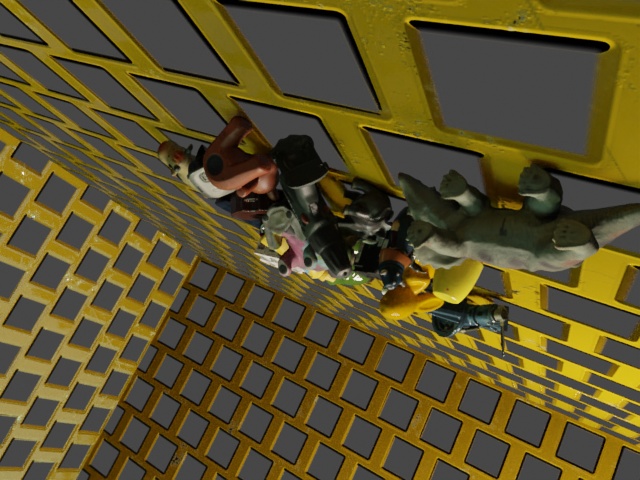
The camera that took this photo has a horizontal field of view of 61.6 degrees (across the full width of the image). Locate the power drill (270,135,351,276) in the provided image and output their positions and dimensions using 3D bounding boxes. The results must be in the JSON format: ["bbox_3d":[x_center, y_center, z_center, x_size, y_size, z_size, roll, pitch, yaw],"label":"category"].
[{"bbox_3d":[-0.011,-0.067,0.926,0.232,0.086,0.207,62,179,30],"label":"power drill"}]

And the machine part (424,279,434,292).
[{"bbox_3d":[0.299,0.132,1.394,0.084,0.039,0.138,6,155,45],"label":"machine part"}]

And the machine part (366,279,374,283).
[{"bbox_3d":[0.073,0.055,1.449,0.244,0.079,0.079,18,165,35],"label":"machine part"}]

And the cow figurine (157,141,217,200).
[{"bbox_3d":[-0.306,-0.166,1.290,0.194,0.085,0.127,38,170,-34],"label":"cow figurine"}]

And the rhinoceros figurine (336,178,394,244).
[{"bbox_3d":[0.090,-0.049,1.008,0.112,0.073,0.190,15,165,2],"label":"rhinoceros figurine"}]

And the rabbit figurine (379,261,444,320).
[{"bbox_3d":[0.187,0.097,1.161,0.122,0.173,0.162,5,152,50],"label":"rabbit figurine"}]

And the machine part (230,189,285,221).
[{"bbox_3d":[-0.113,-0.074,1.187,0.179,0.056,0.179,1,173,0],"label":"machine part"}]

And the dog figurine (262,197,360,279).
[{"bbox_3d":[-0.002,-0.003,1.129,0.108,0.191,0.219,-24,174,36],"label":"dog figurine"}]

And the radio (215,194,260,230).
[{"bbox_3d":[-0.145,-0.072,1.384,0.229,0.073,0.131,29,167,-19],"label":"radio"}]

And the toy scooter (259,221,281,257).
[{"bbox_3d":[-0.056,0.010,1.303,0.184,0.135,0.075,0,-163,12],"label":"toy scooter"}]

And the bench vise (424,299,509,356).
[{"bbox_3d":[0.317,0.173,1.269,0.240,0.128,0.224,15,177,-21],"label":"bench vise"}]

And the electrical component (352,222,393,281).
[{"bbox_3d":[0.130,0.025,1.099,0.058,0.115,0.134,22,173,-22],"label":"electrical component"}]

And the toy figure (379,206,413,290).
[{"bbox_3d":[0.142,0.017,0.954,0.064,0.154,0.058,25,165,-2],"label":"toy figure"}]

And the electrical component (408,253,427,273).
[{"bbox_3d":[0.190,0.014,0.999,0.045,0.102,0.078,41,-176,-30],"label":"electrical component"}]

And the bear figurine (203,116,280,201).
[{"bbox_3d":[-0.120,-0.139,1.001,0.132,0.120,0.196,-32,165,28],"label":"bear figurine"}]

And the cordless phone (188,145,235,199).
[{"bbox_3d":[-0.187,-0.133,1.198,0.184,0.088,0.146,16,165,16],"label":"cordless phone"}]

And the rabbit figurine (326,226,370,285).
[{"bbox_3d":[0.080,0.039,1.289,0.159,0.121,0.170,17,150,23],"label":"rabbit figurine"}]

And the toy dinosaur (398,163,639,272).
[{"bbox_3d":[0.261,-0.012,0.708,0.405,0.131,0.192,11,173,38],"label":"toy dinosaur"}]
